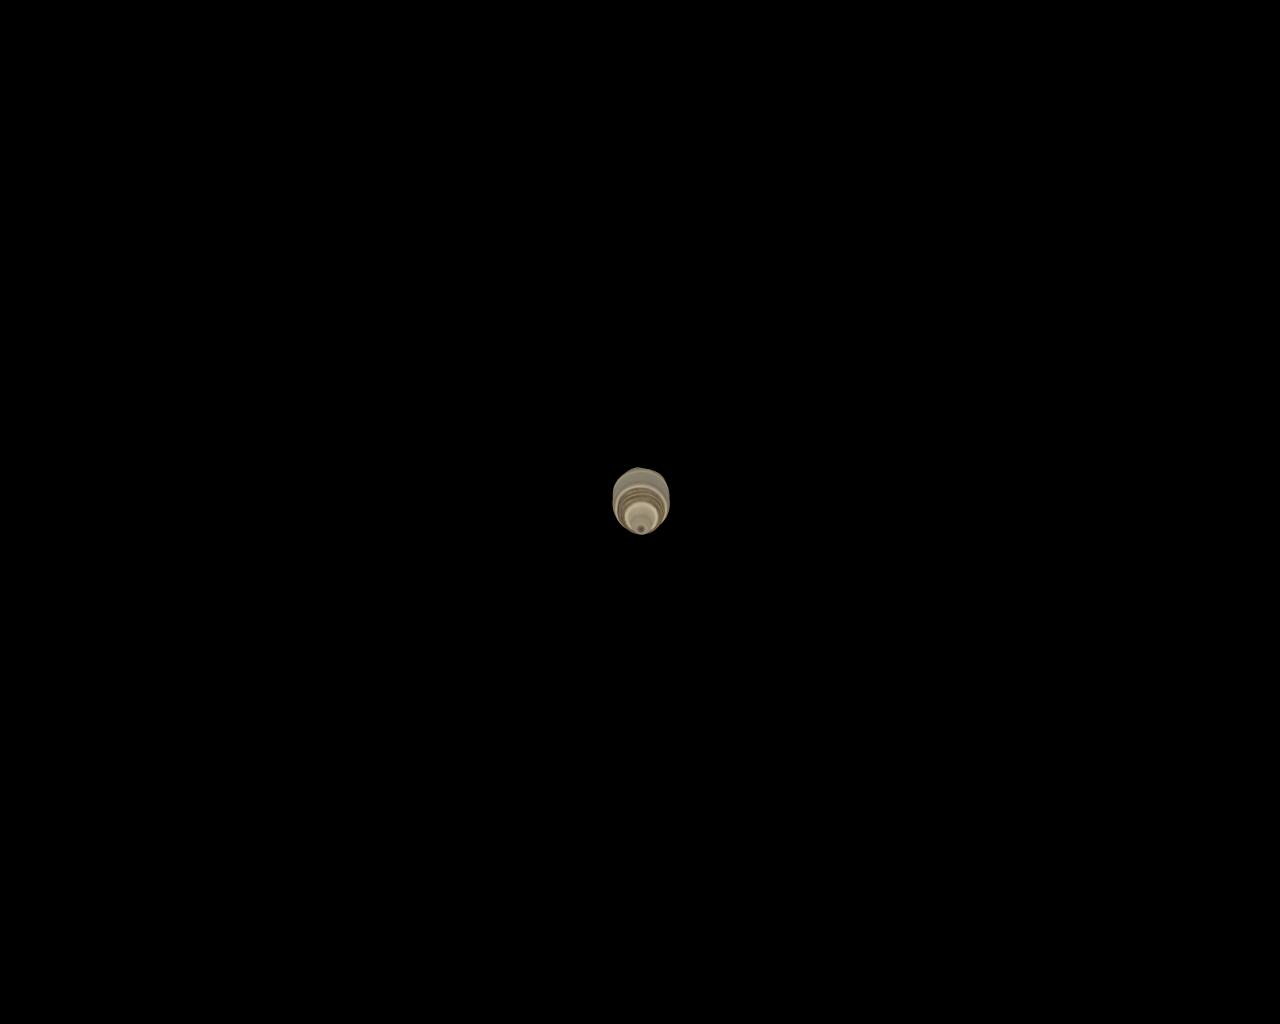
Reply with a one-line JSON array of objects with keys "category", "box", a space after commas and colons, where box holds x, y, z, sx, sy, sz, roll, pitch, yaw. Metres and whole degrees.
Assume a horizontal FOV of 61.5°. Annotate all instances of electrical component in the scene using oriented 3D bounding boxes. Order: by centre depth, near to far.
[{"category": "electrical component", "box": [0.001, -0.003, 0.650, 0.035, 0.035, 0.061, 0, 25, 0]}]
